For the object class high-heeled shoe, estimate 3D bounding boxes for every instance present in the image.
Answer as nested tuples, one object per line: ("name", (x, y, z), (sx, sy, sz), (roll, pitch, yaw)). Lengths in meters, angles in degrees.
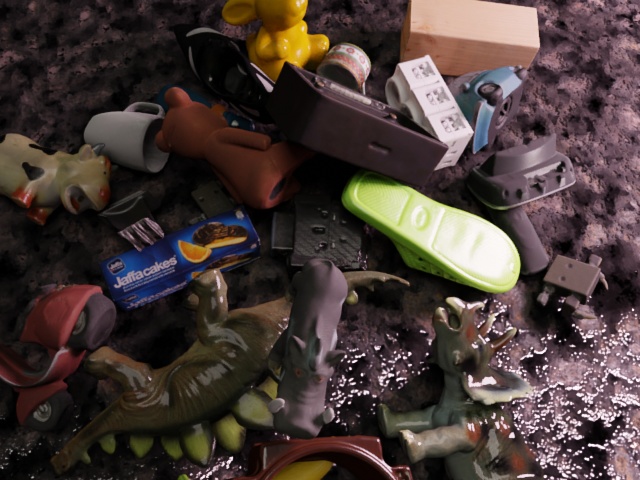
("high-heeled shoe", (-0.147, -0.252, 0.789), (0.249, 0.145, 0.086), (36, 103, 6))

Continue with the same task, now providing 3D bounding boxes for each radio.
("radio", (0.048, -0.152, 0.716), (0.229, 0.073, 0.131), (14, 27, -35))

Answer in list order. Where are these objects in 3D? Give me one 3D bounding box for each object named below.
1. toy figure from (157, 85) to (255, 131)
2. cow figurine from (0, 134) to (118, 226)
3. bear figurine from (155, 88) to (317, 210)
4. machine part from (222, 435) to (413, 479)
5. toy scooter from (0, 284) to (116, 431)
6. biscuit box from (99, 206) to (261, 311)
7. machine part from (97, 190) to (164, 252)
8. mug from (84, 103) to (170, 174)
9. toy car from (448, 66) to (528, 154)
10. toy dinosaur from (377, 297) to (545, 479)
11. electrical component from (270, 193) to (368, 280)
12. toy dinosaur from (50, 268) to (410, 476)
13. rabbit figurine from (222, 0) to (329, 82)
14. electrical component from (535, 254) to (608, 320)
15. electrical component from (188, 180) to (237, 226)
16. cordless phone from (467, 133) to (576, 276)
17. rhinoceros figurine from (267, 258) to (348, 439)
("toy figure", (-0.171, -0.187, 0.814), (0.155, 0.057, 0.064), (26, 49, 9))
("cow figurine", (-0.370, -0.090, 0.739), (0.195, 0.085, 0.127), (23, 66, 16))
("bear figurine", (-0.121, -0.129, 0.742), (0.196, 0.120, 0.132), (37, 40, 14))
("machine part", (0.001, 0.307, 0.544), (0.201, 0.087, 0.201), (3, 61, -16))
("toy scooter", (-0.339, 0.126, 0.647), (0.135, 0.075, 0.184), (23, 85, 7))
("biscuit box", (-0.182, 0.025, 0.718), (0.203, 0.059, 0.063), (-24, 70, -14))
("machine part", (-0.250, -0.030, 0.719), (0.084, 0.039, 0.139), (-21, 32, -19))
("mug", (-0.280, -0.157, 0.782), (0.107, 0.080, 0.109), (10, 71, 9))
("toy car", (0.248, -0.218, 0.841), (0.103, 0.109, 0.162), (28, 57, 27))
("toy dinosaur", (0.193, 0.272, 0.615), (0.192, 0.131, 0.405), (-15, 74, -10))
("electrical component", (-0.002, -0.002, 0.747), (0.134, 0.058, 0.115), (2, 64, -4))
("toy dinosaur", (-0.107, 0.141, 0.655), (0.471, 0.105, 0.198), (-36, 83, -11))
("rabbit figurine", (-0.061, -0.333, 0.827), (0.162, 0.173, 0.122), (41, 73, 8))
("electrical component", (0.358, 0.065, 0.755), (0.078, 0.045, 0.102), (15, 59, 33))
("electrical component", (-0.156, -0.055, 0.777), (0.094, 0.021, 0.063), (-34, 73, -17))
("cordless phone", (0.318, -0.050, 0.793), (0.147, 0.088, 0.184), (-19, 80, -13))
("rhinoceros figurine", (-0.008, 0.115, 0.579), (0.073, 0.112, 0.190), (19, 62, -13))
